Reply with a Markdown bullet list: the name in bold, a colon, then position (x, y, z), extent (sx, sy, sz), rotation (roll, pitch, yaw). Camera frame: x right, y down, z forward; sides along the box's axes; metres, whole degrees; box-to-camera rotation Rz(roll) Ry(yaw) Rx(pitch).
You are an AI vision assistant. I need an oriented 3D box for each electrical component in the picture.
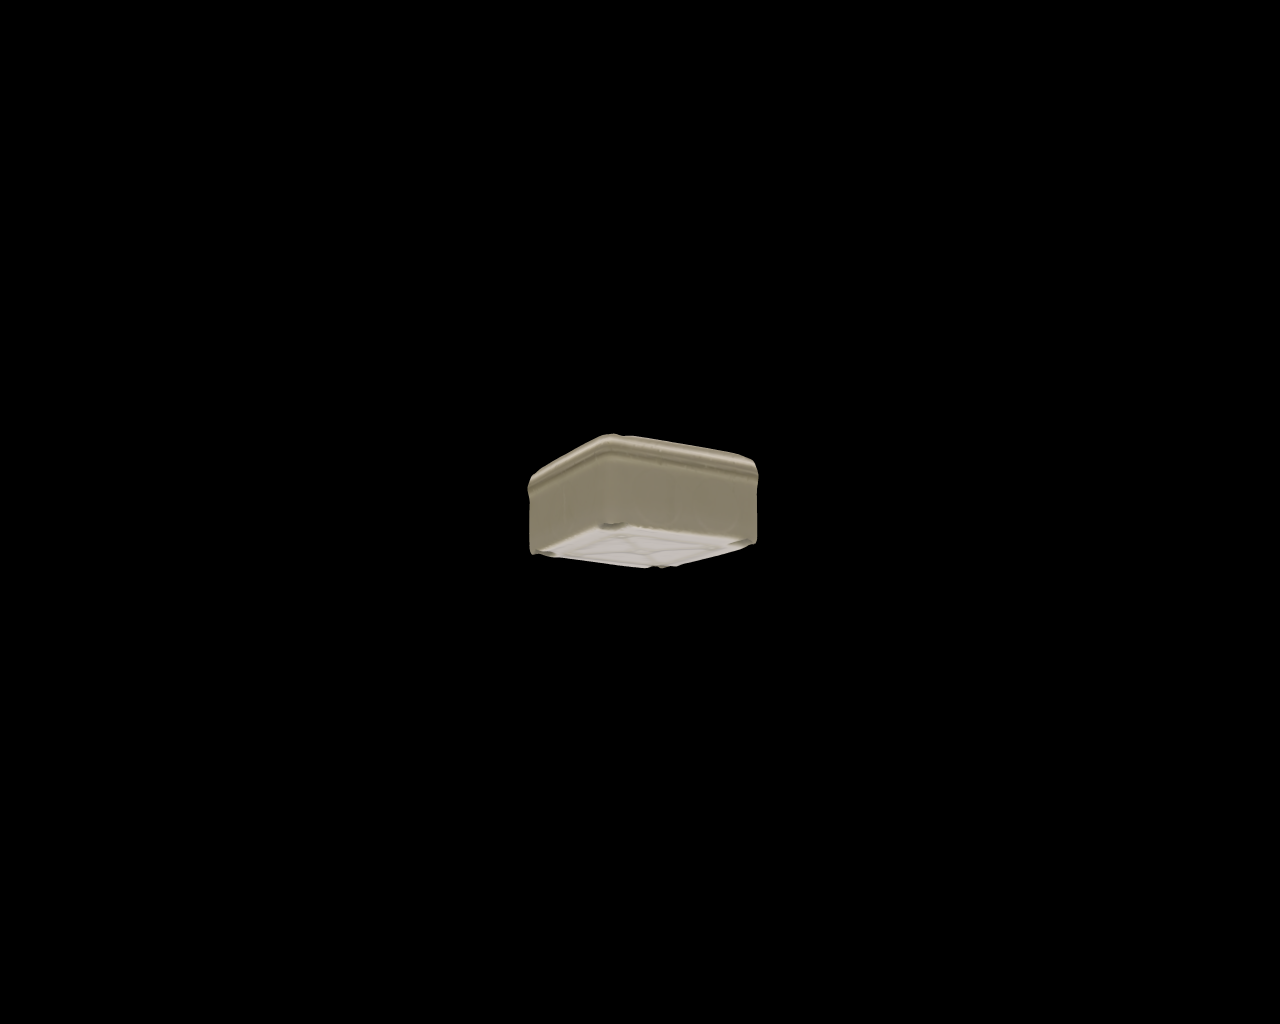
- **electrical component**: position (0.001, -0.003, 0.650), extent (0.109, 0.056, 0.108), rotation (8, -16, -31)
